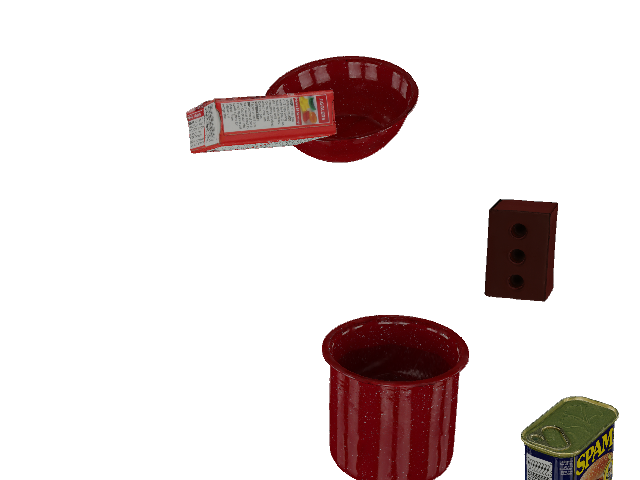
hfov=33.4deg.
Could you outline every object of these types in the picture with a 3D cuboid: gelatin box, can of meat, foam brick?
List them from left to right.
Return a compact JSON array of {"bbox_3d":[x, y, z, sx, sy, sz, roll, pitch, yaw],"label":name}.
[{"bbox_3d":[-0.039,-0.073,0.660,0.073,0.030,0.089,-7,3,-17],"label":"gelatin box"},{"bbox_3d":[0.171,0.008,0.905,0.053,0.078,0.051,5,15,19],"label":"foam brick"},{"bbox_3d":[0.227,0.203,0.971,0.058,0.084,0.101,14,26,39],"label":"can of meat"}]

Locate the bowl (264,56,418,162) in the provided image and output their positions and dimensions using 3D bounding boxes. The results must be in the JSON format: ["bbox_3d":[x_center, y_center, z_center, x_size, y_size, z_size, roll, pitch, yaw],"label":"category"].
[{"bbox_3d":[0.023,-0.130,1.121,0.162,0.055,0.162,-4,40,3],"label":"bowl"}]

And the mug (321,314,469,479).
[{"bbox_3d":[0.052,0.100,0.698,0.093,0.081,0.117,11,25,24],"label":"mug"}]
